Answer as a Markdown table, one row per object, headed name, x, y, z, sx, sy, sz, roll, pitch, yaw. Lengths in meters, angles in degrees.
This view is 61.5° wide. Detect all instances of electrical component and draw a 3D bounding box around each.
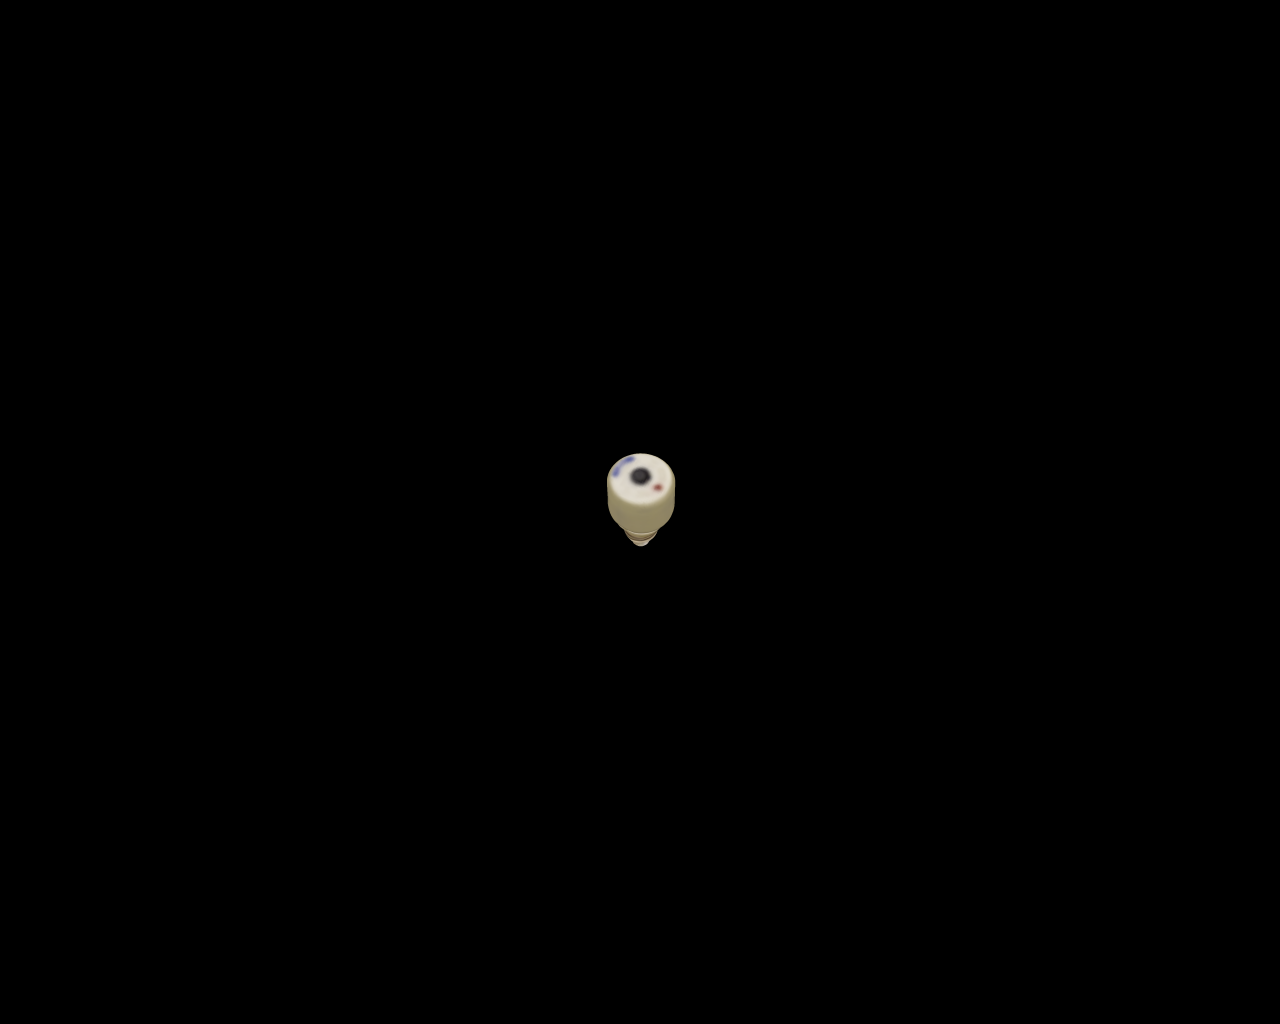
| name | x | y | z | sx | sy | sz | roll | pitch | yaw |
| --- | --- | --- | --- | --- | --- | --- | --- | --- | --- |
| electrical component | 0.001 | -0.003 | 0.650 | 0.040 | 0.040 | 0.078 | 0 | -32 | 0 |
